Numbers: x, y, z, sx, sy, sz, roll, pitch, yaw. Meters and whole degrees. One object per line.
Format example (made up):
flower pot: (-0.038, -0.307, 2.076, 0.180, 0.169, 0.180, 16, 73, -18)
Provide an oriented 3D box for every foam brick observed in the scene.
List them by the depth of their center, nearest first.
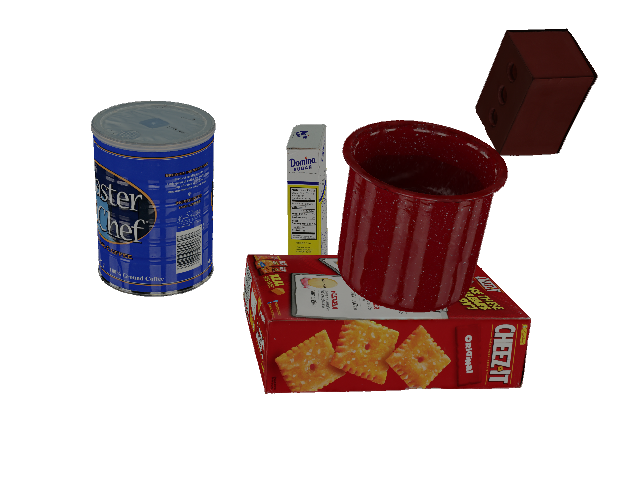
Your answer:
foam brick: (0.152, -0.105, 0.761, 0.051, 0.053, 0.078, -6, -38, -18)

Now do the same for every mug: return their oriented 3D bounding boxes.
mug: (0.061, -0.017, 0.624, 0.093, 0.081, 0.117, 25, 36, 25)

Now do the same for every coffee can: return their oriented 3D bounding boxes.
coffee can: (-0.142, -0.037, 0.918, 0.103, 0.140, 0.103, 3, 27, -2)

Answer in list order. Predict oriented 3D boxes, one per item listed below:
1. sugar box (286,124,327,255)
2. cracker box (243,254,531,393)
sugar box: (-0.016, -0.042, 1.269, 0.048, 0.176, 0.093, -1, 23, 5)
cracker box: (0.048, 0.068, 0.912, 0.213, 0.072, 0.164, 1, 17, -11)
